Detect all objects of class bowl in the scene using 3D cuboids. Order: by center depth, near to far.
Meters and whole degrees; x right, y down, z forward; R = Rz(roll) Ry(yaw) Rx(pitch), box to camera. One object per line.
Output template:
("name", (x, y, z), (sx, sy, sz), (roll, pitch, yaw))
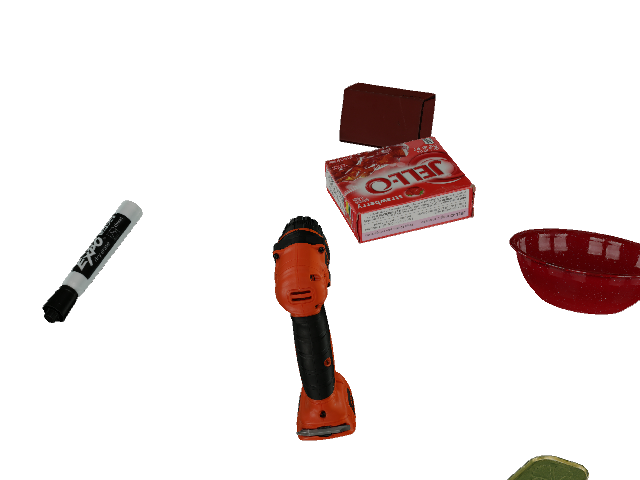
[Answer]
("bowl", (0.273, 0.035, 1.101), (0.162, 0.055, 0.162), (5, 17, -2))

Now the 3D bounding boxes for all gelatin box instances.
("gelatin box", (0.056, -0.038, 0.762), (0.089, 0.030, 0.073), (-14, 37, -11))

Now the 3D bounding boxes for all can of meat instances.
("can of meat", (0.189, 0.249, 0.920), (0.058, 0.084, 0.101), (11, 26, 41))

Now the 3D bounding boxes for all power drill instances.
("power drill", (-0.008, 0.081, 1.023), (0.057, 0.187, 0.184), (-9, 18, 5))

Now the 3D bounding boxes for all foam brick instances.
("foam brick", (0.062, -0.114, 0.991), (0.078, 0.051, 0.053), (11, 17, 17))

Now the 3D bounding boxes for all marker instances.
("marker", (-0.175, 0.016, 0.822), (0.020, 0.020, 0.121), (0, 44, 35))
